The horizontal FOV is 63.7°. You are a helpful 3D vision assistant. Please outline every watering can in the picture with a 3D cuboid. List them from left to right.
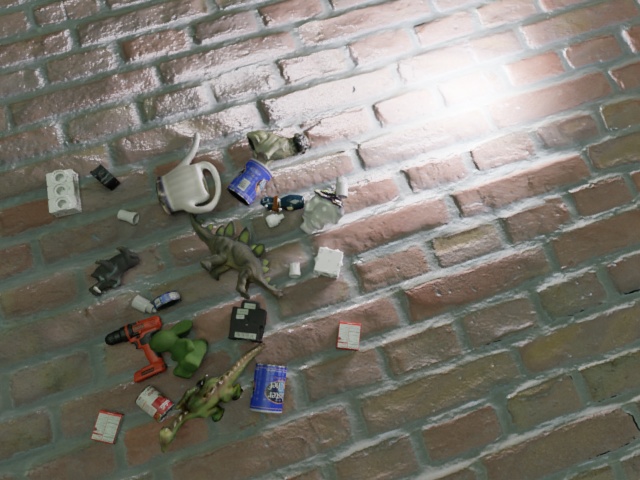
[{"bbox_3d":[-0.478,-0.224,1.833,0.225,0.102,0.354,-21,61,-6],"label":"watering can"}]

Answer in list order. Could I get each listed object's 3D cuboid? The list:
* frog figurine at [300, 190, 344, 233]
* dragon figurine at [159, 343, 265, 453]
[{"bbox_3d":[0.005,-0.091,1.808,0.137,0.125,0.157,26,113,-9],"label":"frog figurine"},{"bbox_3d":[-0.329,0.455,1.550,0.123,0.239,0.414,37,78,14],"label":"dragon figurine"}]
